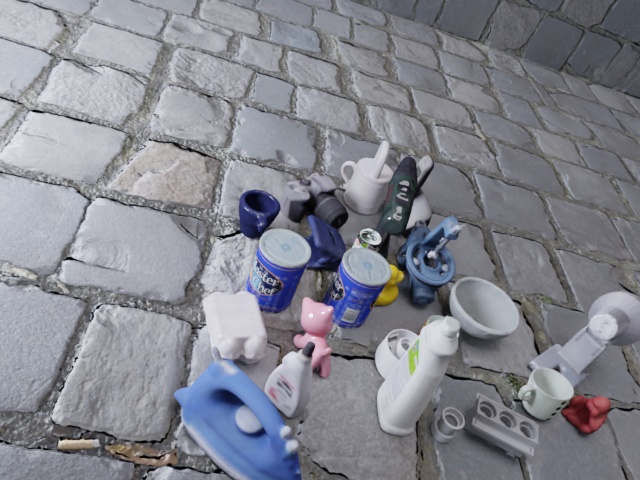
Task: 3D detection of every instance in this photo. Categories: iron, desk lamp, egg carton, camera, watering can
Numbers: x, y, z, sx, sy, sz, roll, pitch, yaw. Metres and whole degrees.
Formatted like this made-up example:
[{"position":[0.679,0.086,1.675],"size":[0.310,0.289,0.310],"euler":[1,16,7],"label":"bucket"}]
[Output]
[{"position":[-0.101,0.281,0.879],"size":[0.257,0.141,0.119],"euler":[39,41,19],"label":"iron"},{"position":[0.594,0.217,1.241],"size":[0.204,0.213,0.117],"euler":[-17,53,-39],"label":"desk lamp"},{"position":[-0.155,0.159,1.048],"size":[0.107,0.069,0.150],"euler":[1,44,-26],"label":"egg carton"},{"position":[-0.002,-0.092,1.388],"size":[0.144,0.101,0.136],"euler":[-15,52,-38],"label":"camera"},{"position":[0.145,-0.166,1.472],"size":[0.173,0.194,0.100],"euler":[7,41,-19],"label":"watering can"}]

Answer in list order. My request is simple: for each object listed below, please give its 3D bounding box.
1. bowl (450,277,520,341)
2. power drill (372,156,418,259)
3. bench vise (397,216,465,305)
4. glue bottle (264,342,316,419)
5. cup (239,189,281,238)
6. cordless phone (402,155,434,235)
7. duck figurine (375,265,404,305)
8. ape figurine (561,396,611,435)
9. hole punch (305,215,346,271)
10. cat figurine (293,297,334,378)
[{"position":[0.358,0.167,1.292],"size":[0.168,0.074,0.167],"euler":[14,40,-12],"label":"bowl"},{"position":[0.167,-0.065,1.355],"size":[0.075,0.208,0.229],"euler":[20,39,-4],"label":"power drill"},{"position":[0.243,0.010,1.298],"size":[0.122,0.219,0.207],"euler":[0,44,-27],"label":"bench vise"},{"position":[-0.040,0.222,0.950],"size":[0.078,0.173,0.037],"euler":[38,41,18],"label":"glue bottle"},{"position":[-0.139,-0.041,1.265],"size":[0.092,0.095,0.117],"euler":[5,42,-21],"label":"cup"},{"position":[0.248,-0.115,1.471],"size":[0.094,0.185,0.147],"euler":[5,42,-22],"label":"cordless phone"},{"position":[0.138,0.091,1.259],"size":[0.105,0.086,0.077],"euler":[-2,45,-29],"label":"duck figurine"},{"position":[0.553,0.349,1.167],"size":[0.076,0.092,0.078],"euler":[16,39,-9],"label":"ape figurine"},{"position":[0.012,0.005,1.292],"size":[0.101,0.091,0.108],"euler":[5,42,-21],"label":"hole punch"},{"position":[-0.003,0.174,1.069],"size":[0.067,0.117,0.127],"euler":[5,42,-21],"label":"cat figurine"}]
